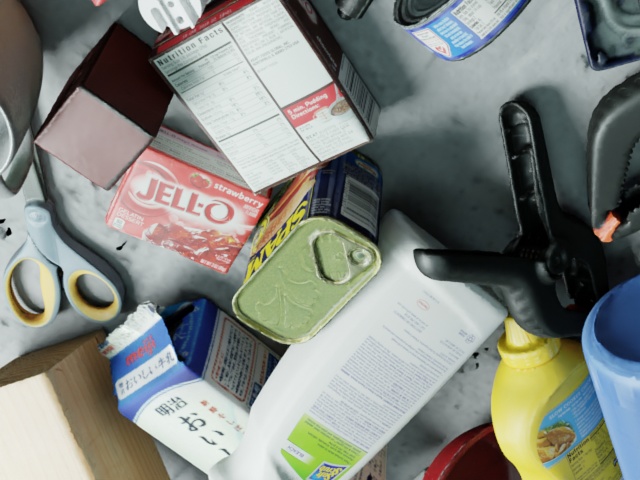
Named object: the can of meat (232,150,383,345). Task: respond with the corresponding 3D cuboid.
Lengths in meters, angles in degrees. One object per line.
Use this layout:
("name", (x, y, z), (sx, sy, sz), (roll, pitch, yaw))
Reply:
("can of meat", (-0.004, 0.001, 0.663), (0.057, 0.084, 0.102), (31, 127, -16))

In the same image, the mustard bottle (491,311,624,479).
("mustard bottle", (0.166, 0.126, 0.736), (0.058, 0.096, 0.191), (13, 134, 54))

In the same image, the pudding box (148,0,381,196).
("pudding box", (-0.031, -0.090, 0.622), (0.090, 0.039, 0.113), (-22, 121, 24))

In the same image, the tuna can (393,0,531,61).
("tuna can", (0.078, -0.134, 0.541), (0.033, 0.086, 0.086), (34, 125, -22))

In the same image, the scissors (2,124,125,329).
("scissors", (-0.171, -0.009, 0.722), (0.096, 0.016, 0.202), (14, 130, -7))

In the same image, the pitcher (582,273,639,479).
("pitcher", (0.260, 0.130, 0.690), (0.145, 0.149, 0.242), (-19, 120, 15))

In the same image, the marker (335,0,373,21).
("marker", (0.045, -0.164, 0.564), (0.020, 0.020, 0.121), (29, 127, -15))

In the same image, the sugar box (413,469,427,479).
("sugar box", (0.074, 0.270, 0.898), (0.093, 0.048, 0.176), (28, 128, -15))

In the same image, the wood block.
("wood block", (-0.171, 0.183, 0.780), (0.090, 0.090, 0.206), (-19, 99, 21))

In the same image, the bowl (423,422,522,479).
("bowl", (0.125, 0.199, 0.795), (0.161, 0.055, 0.162), (-7, 103, -30))

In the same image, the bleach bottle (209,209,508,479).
("bleach bottle", (0.003, 0.105, 0.699), (0.102, 0.068, 0.251), (38, 100, -23))

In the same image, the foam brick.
("foam brick", (-0.121, -0.078, 0.619), (0.051, 0.078, 0.053), (35, 123, -19))

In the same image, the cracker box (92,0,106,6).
("cracker box", (-0.103, -0.240, 0.488), (0.164, 0.072, 0.213), (-25, 121, 24))

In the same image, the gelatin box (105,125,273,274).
("gelatin box", (-0.084, -0.025, 0.687), (0.089, 0.030, 0.073), (23, 128, -12))

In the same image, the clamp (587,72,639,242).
("clamp", (0.226, -0.078, 0.598), (0.164, 0.036, 0.210), (19, 126, -6))

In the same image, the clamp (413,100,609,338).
("clamp", (0.124, 0.014, 0.650), (0.120, 0.039, 0.171), (-46, 121, -14))
